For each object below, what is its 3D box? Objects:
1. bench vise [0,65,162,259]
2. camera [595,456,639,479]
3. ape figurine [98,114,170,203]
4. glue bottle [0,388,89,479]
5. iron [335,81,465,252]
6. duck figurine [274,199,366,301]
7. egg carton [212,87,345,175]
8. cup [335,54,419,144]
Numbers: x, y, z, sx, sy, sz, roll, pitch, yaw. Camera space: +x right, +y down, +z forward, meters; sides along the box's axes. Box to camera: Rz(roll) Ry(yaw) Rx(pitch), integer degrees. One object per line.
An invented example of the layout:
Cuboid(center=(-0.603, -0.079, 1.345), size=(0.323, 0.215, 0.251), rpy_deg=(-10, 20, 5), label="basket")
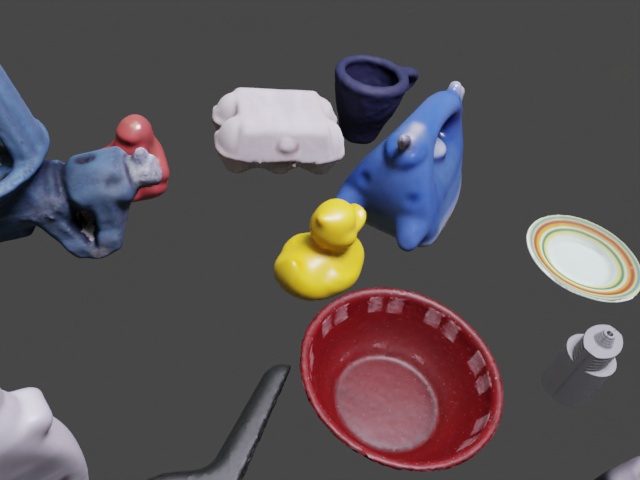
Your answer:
Cuboid(center=(-0.246, -0.085, 0.470), size=(0.208, 0.220, 0.121), rpy_deg=(-15, 51, -27), label="bench vise")
Cuboid(center=(0.204, 0.216, 0.362), size=(0.137, 0.101, 0.143), rpy_deg=(-2, 46, -15), label="camera")
Cuboid(center=(-0.187, -0.084, 0.576), size=(0.077, 0.092, 0.076), rpy_deg=(24, 45, 10), label="ape figurine")
Cuboid(center=(-0.178, 0.115, 0.318), size=(0.078, 0.173, 0.037), rpy_deg=(-25, 56, -33), label="glue bottle")
Cuboid(center=(0.117, -0.106, 0.638), size=(0.118, 0.141, 0.259), rpy_deg=(26, 45, 13), label="iron")
Cuboid(center=(0.005, 0.002, 0.541), size=(0.077, 0.086, 0.105), rpy_deg=(39, 50, 25), label="duck figurine")
Cuboid(center=(-0.049, -0.125, 0.668), size=(0.150, 0.069, 0.107), rpy_deg=(-2, 46, -15), label="egg carton")
Cuboid(center=(0.067, -0.175, 0.728), size=(0.118, 0.095, 0.091), rpy_deg=(-17, 51, -28), label="cup")
